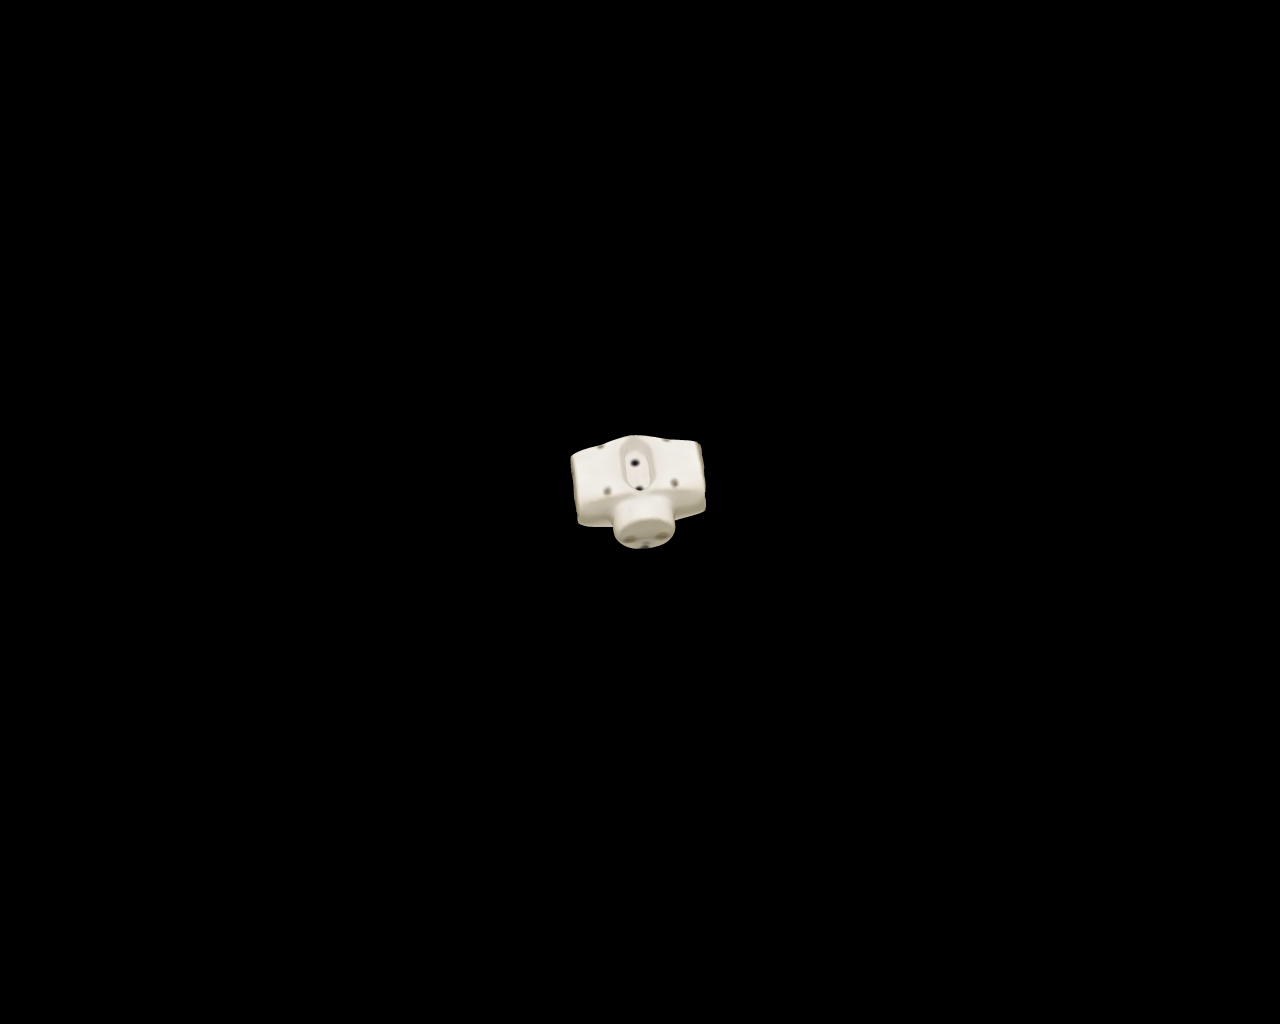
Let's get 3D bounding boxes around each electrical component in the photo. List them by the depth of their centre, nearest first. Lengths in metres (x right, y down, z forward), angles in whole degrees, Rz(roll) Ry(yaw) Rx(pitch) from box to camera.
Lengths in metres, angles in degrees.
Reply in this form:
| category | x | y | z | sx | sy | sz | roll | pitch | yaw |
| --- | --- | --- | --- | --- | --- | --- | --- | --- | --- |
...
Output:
| category | x | y | z | sx | sy | sz | roll | pitch | yaw |
| --- | --- | --- | --- | --- | --- | --- | --- | --- | --- |
| electrical component | 0.001 | -0.003 | 0.650 | 0.077 | 0.079 | 0.043 | -5 | -31 | -3 |
